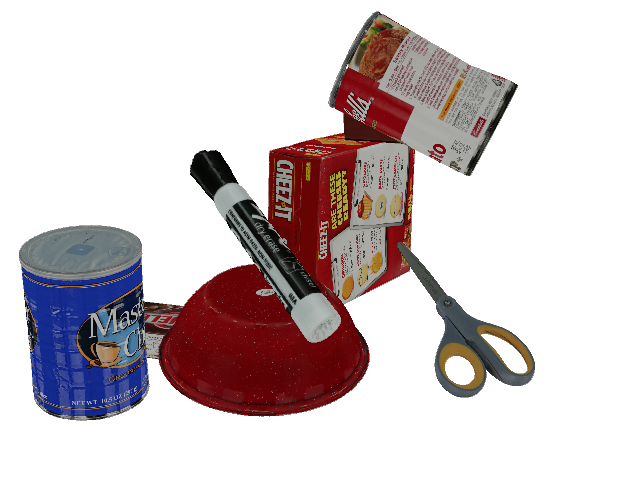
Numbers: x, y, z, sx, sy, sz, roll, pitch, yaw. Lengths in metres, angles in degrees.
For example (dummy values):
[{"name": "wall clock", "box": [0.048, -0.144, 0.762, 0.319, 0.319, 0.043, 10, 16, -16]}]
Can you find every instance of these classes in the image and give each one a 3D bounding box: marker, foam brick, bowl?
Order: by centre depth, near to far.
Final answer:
[{"name": "marker", "box": [-0.030, -0.001, 0.517, 0.020, 0.020, 0.121, 0, 44, -47]}, {"name": "bowl", "box": [-0.042, 0.063, 0.805, 0.162, 0.055, 0.162, 2, 27, -1]}, {"name": "foam brick", "box": [0.061, -0.114, 0.903, 0.078, 0.051, 0.053, 5, 26, 14]}]

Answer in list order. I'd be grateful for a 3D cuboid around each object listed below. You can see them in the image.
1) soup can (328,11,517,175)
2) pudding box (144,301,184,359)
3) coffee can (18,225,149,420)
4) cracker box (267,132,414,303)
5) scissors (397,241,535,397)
[{"name": "soup can", "box": [0.066, -0.093, 0.683, 0.102, 0.068, 0.068, 28, 3, 5]}, {"name": "pudding box", "box": [-0.199, 0.103, 1.240, 0.114, 0.039, 0.090, 3, 15, 17]}, {"name": "coffee can", "box": [-0.204, 0.070, 0.931, 0.103, 0.140, 0.103, 1, 23, -1]}, {"name": "cracker box", "box": [0.024, -0.027, 1.133, 0.072, 0.164, 0.213, 10, 16, 30]}, {"name": "scissors", "box": [0.109, 0.075, 0.989, 0.096, 0.016, 0.202, -31, 51, -28]}]
